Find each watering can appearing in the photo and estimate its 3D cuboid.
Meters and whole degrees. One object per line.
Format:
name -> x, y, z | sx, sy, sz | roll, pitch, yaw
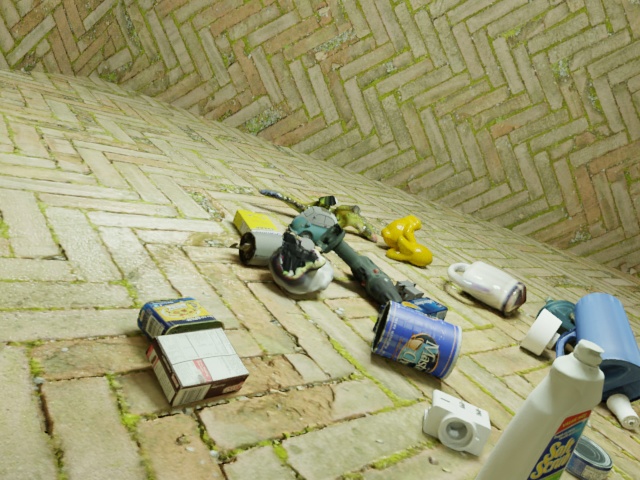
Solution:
watering can -> 0.508, 0.126, 1.531 | 0.226, 0.103, 0.348 | 31, 18, 29

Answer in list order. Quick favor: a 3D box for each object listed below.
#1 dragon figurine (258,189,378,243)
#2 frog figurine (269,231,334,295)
dragon figurine -> 0.005, -0.085, 1.693 | 0.410, 0.122, 0.242 | 22, -1, 2
frog figurine -> -0.038, 0.070, 1.130 | 0.138, 0.125, 0.156 | 16, -23, 19
